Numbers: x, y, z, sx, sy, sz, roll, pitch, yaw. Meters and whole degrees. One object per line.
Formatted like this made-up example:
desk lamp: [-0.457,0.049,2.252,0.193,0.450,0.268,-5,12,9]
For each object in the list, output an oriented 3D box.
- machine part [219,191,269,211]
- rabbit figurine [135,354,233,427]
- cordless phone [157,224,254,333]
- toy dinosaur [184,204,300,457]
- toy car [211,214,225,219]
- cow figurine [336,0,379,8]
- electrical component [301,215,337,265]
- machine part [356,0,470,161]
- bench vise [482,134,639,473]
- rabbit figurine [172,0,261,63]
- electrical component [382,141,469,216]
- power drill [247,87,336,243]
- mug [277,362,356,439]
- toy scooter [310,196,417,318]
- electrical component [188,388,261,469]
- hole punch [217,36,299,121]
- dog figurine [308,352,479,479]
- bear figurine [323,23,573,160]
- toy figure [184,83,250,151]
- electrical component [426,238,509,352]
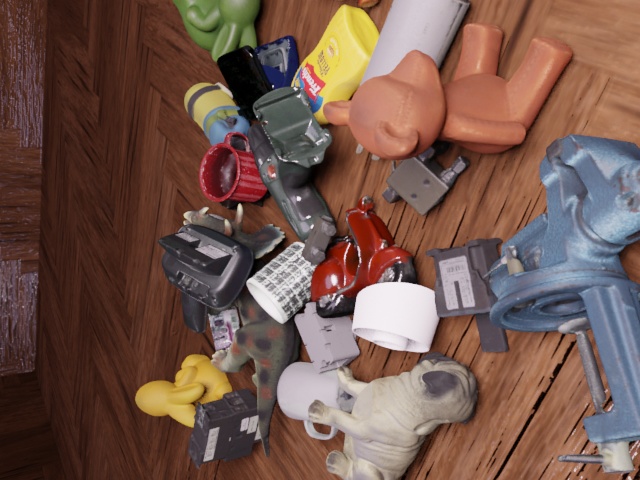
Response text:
machine part: [-0.136,-0.091,0.955,0.139,0.039,0.084,-18,85,49]
rabbit figurine: [-0.272,0.313,1.067,0.163,0.173,0.121,14,101,56]
cordless phone: [-0.174,0.080,0.817,0.147,0.089,0.184,23,122,32]
toy dinosaur: [-0.096,0.128,0.868,0.192,0.131,0.405,-40,69,48]
toy car: [-0.214,0.002,1.018,0.162,0.109,0.103,-23,57,43]
cow figurine: [0.048,-0.353,0.644,0.195,0.085,0.127,-4,89,50]
electrical component: [-0.001,-0.002,0.704,0.094,0.021,0.063,-135,68,-77]
machine part: [0.095,-0.198,0.602,0.079,0.079,0.243,51,133,37]
bench vise: [0.217,0.047,0.414,0.223,0.129,0.240,135,139,-54]
rabbit figurine: [-0.158,-0.371,0.885,0.170,0.121,0.159,3,103,56]
electrical component: [0.116,-0.077,0.618,0.078,0.045,0.102,39,131,10]
power drill: [-0.051,-0.118,0.753,0.232,0.086,0.207,62,160,17]
mug: [0.002,0.231,0.770,0.107,0.081,0.109,-13,79,45]
toy scooter: [0.046,0.022,0.695,0.184,0.075,0.135,-30,67,49]
electrical component: [-0.157,0.327,0.944,0.058,0.134,0.114,39,120,44]
hole punch: [-0.085,-0.254,0.846,0.142,0.092,0.115,7,126,50]
dog figurine: [0.106,0.223,0.629,0.191,0.121,0.172,-13,117,36]
bear figurine: [0.111,-0.137,0.489,0.120,0.196,0.131,42,124,46]
toy figure: [-0.179,-0.215,0.955,0.082,0.089,0.180,-55,49,33]
electrical component: [0.161,0.061,0.567,0.075,0.048,0.119,-14,81,54]
